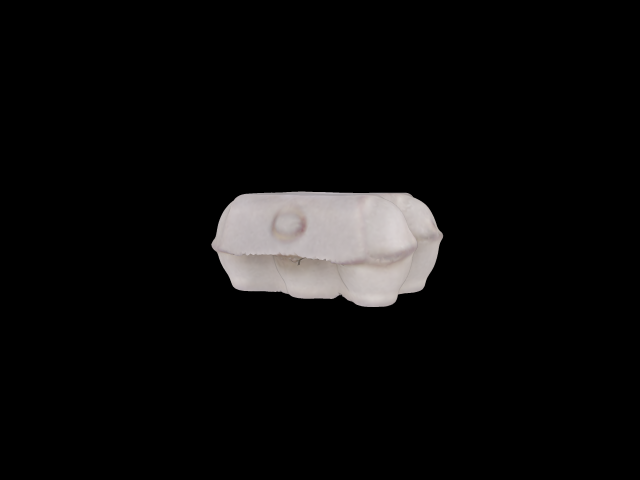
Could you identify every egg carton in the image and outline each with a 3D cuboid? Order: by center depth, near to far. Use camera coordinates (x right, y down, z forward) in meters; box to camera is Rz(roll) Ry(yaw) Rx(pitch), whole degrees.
[{"bbox_3d":[0.004,0.001,0.400,0.149,0.069,0.107,4,7,30],"label":"egg carton"}]
